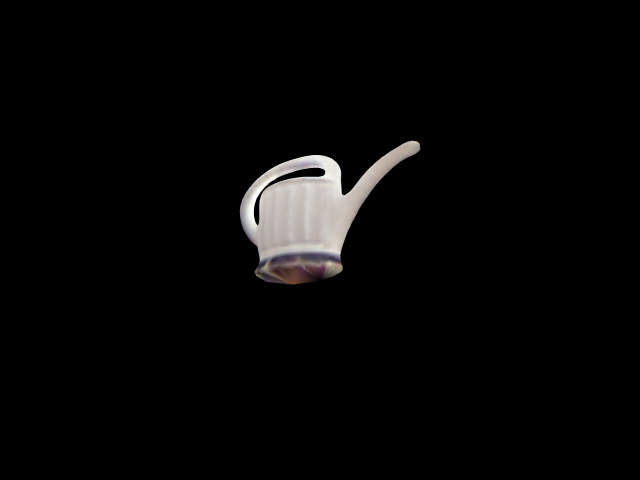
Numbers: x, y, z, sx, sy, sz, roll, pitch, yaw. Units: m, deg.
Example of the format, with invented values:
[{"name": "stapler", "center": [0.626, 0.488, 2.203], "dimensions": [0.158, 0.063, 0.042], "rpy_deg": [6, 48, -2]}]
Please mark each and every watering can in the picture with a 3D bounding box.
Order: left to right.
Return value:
[{"name": "watering can", "center": [0.003, -0.043, 0.850], "dimensions": [0.346, 0.228, 0.103], "rpy_deg": [-10, -20, 30]}]
